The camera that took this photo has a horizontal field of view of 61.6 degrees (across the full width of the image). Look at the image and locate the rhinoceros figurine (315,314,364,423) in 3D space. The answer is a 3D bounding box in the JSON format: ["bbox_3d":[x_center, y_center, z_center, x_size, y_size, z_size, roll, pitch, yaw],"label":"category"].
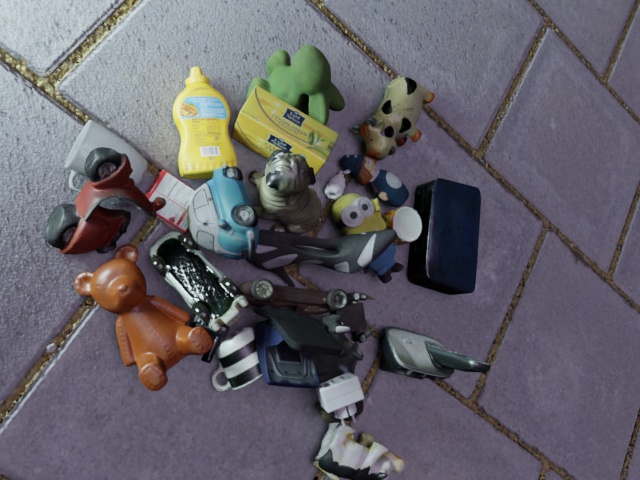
[{"bbox_3d":[0.028,0.227,0.948,0.112,0.073,0.190,-12,90,-9],"label":"rhinoceros figurine"}]

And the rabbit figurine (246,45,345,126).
[{"bbox_3d":[-0.035,-0.270,0.958,0.159,0.170,0.121,46,65,-12],"label":"rabbit figurine"}]

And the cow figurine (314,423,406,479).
[{"bbox_3d":[0.074,0.398,0.961,0.167,0.068,0.098,34,74,-15],"label":"cow figurine"}]

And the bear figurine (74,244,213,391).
[{"bbox_3d":[-0.267,0.108,0.805,0.120,0.132,0.195,-35,104,-24],"label":"bear figurine"}]

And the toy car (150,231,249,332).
[{"bbox_3d":[-0.191,0.061,0.836,0.073,0.056,0.202,-42,64,-15],"label":"toy car"}]

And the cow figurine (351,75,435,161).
[{"bbox_3d":[0.146,-0.249,1.097,0.127,0.085,0.195,31,71,-26],"label":"cow figurine"}]

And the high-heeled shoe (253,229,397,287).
[{"bbox_3d":[-0.002,-0.003,0.934,0.249,0.086,0.145,-26,119,10],"label":"high-heeled shoe"}]

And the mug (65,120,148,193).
[{"bbox_3d":[-0.331,-0.114,0.836,0.107,0.081,0.109,26,75,-30],"label":"mug"}]

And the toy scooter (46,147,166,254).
[{"bbox_3d":[-0.315,-0.044,0.812,0.135,0.075,0.184,24,110,-44],"label":"toy scooter"}]

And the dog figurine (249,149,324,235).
[{"bbox_3d":[-0.036,-0.073,0.915,0.172,0.191,0.121,9,78,-27],"label":"dog figurine"}]

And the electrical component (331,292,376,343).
[{"bbox_3d":[0.063,0.142,1.011,0.078,0.045,0.102,2,81,-28],"label":"electrical component"}]

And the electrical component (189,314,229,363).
[{"bbox_3d":[-0.178,0.135,0.875,0.047,0.075,0.119,30,72,-21],"label":"electrical component"}]

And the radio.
[{"bbox_3d":[0.260,-0.008,1.122,0.131,0.073,0.229,14,74,-23],"label":"radio"}]

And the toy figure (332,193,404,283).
[{"bbox_3d":[0.087,-0.004,1.029,0.082,0.089,0.180,-45,112,-36],"label":"toy figure"}]

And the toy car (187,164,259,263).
[{"bbox_3d":[-0.161,-0.039,0.860,0.103,0.109,0.162,-14,65,-19],"label":"toy car"}]

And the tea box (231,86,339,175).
[{"bbox_3d":[-0.064,-0.185,0.957,0.169,0.098,0.068,29,68,-7],"label":"tea box"}]

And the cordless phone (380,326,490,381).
[{"bbox_3d":[0.208,0.219,0.994,0.146,0.184,0.088,19,78,-23],"label":"cordless phone"}]

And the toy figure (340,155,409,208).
[{"bbox_3d":[0.110,-0.125,1.074,0.154,0.064,0.058,35,108,-19],"label":"toy figure"}]

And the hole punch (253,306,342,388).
[{"bbox_3d":[-0.044,0.173,0.867,0.142,0.116,0.092,14,110,-37],"label":"hole punch"}]

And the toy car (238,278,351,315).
[{"bbox_3d":[-0.044,0.103,0.933,0.202,0.089,0.053,11,73,-22],"label":"toy car"}]
